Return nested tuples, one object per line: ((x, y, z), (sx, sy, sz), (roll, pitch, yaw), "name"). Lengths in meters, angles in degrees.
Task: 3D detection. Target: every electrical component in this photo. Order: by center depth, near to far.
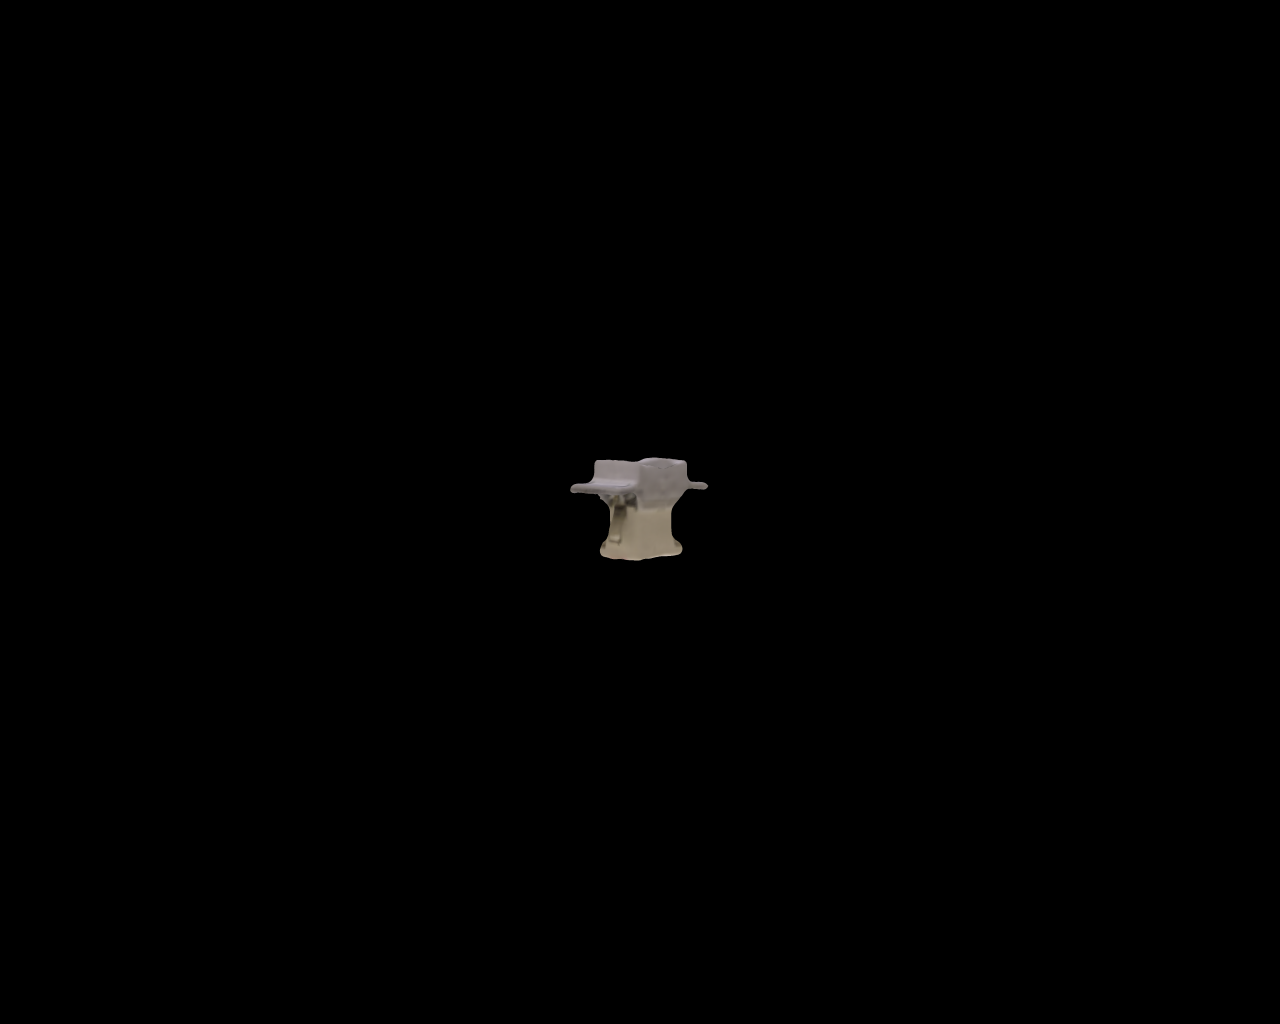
((0.001, -0.003, 0.650), (0.081, 0.063, 0.042), (-4, 6, -43), "electrical component")
